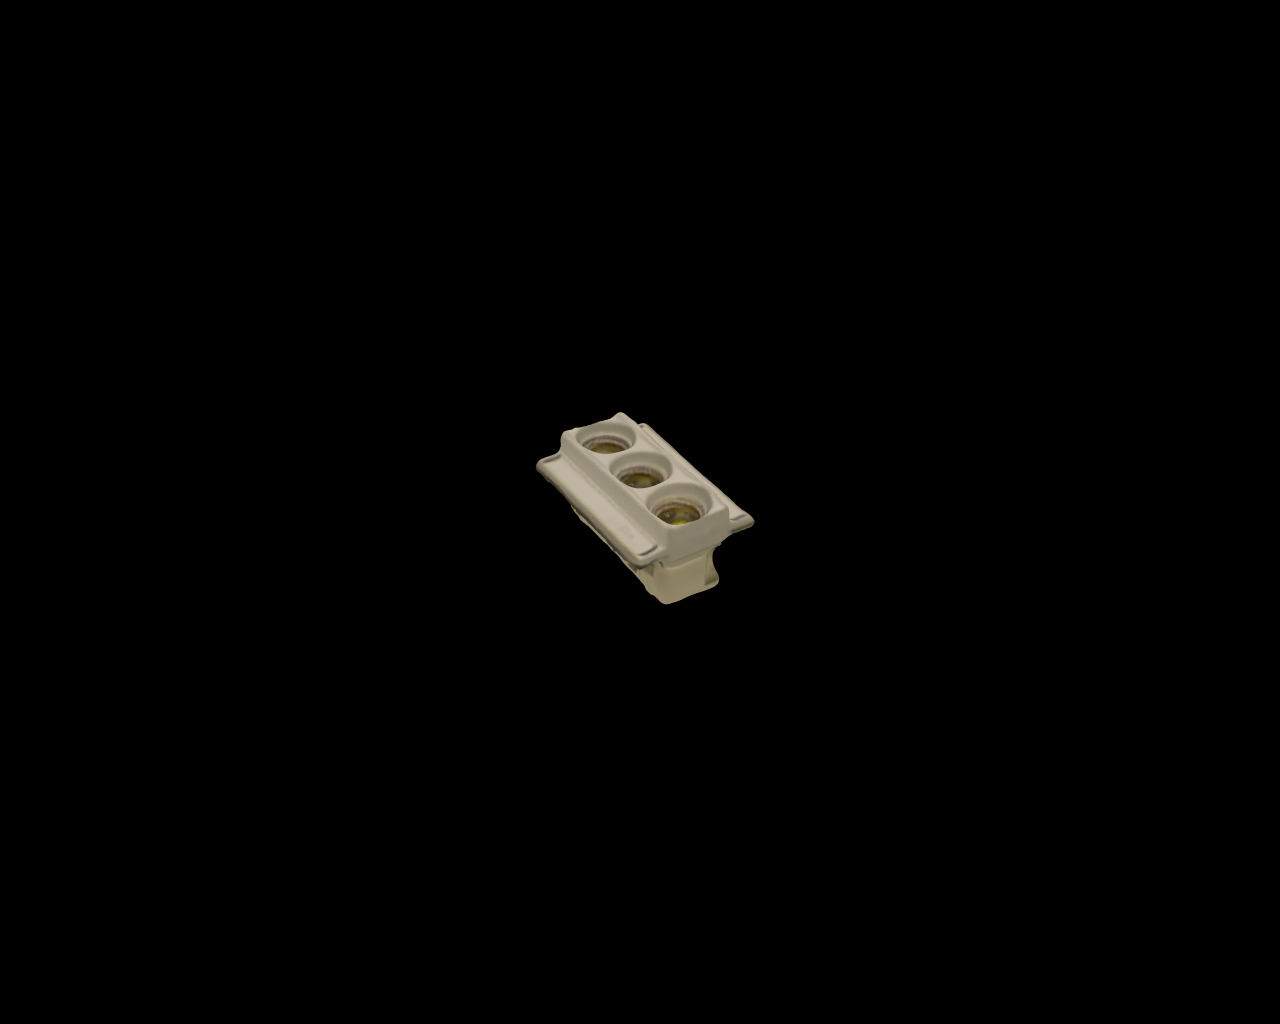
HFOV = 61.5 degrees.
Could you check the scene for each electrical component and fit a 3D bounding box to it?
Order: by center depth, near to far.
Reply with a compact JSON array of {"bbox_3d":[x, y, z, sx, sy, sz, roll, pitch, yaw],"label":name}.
[{"bbox_3d":[0.001,-0.003,0.650,0.079,0.063,0.121,-20,41,-25],"label":"electrical component"}]
